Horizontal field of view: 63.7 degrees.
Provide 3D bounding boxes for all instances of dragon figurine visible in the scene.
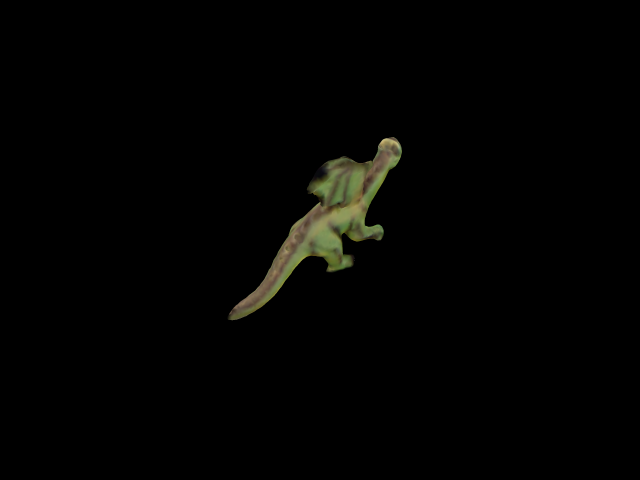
[{"bbox_3d":[0.003,-0.043,0.850,0.123,0.237,0.416,36,59,26],"label":"dragon figurine"}]
